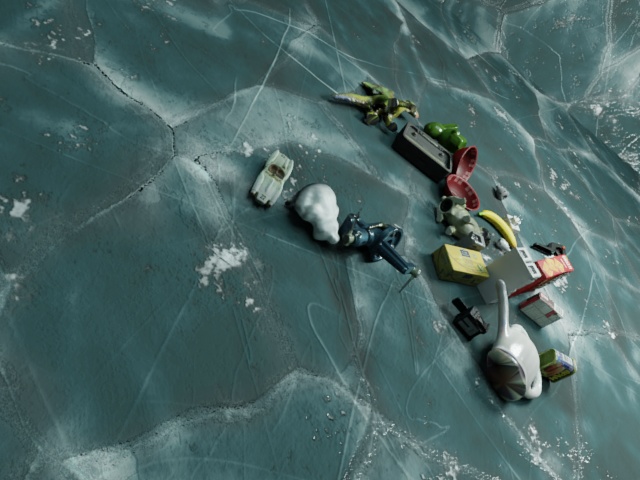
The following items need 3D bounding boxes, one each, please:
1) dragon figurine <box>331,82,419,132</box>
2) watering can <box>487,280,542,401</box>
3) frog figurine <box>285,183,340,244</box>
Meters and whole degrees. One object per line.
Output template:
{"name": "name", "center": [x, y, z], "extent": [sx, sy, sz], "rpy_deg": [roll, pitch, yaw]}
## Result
{"name": "dragon figurine", "center": [0.211, -0.526, 1.932], "extent": [0.409, 0.120, 0.248], "rpy_deg": [15, 32, -21]}
{"name": "watering can", "center": [0.545, 0.305, 1.481], "extent": [0.227, 0.103, 0.348], "rpy_deg": [-23, 90, -48]}
{"name": "frog figurine", "center": [0.004, -0.068, 1.357], "extent": [0.162, 0.121, 0.137], "rpy_deg": [53, 21, 26]}
